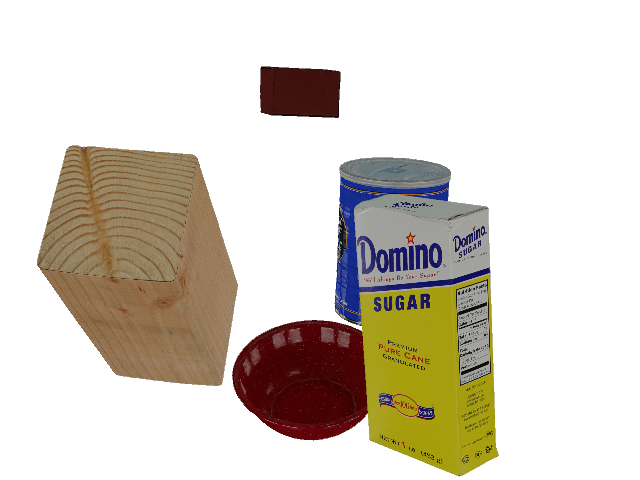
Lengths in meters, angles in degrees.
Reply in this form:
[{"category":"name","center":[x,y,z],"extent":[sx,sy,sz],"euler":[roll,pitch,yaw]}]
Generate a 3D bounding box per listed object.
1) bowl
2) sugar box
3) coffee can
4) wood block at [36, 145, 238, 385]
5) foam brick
[{"category":"bowl","center":[-0.008,0.153,1.099],"extent":[0.162,0.055,0.162],"euler":[-2,35,1]},{"category":"sugar box","center":[0.071,0.061,0.724],"extent":[0.048,0.176,0.094],"euler":[-18,18,-37]},{"category":"coffee can","center":[0.067,0.001,1.001],"extent":[0.103,0.140,0.103],"euler":[2,16,-1]},{"category":"wood block","center":[-0.120,0.026,0.759],"extent":[0.090,0.091,0.206],"euler":[5,-25,6]},{"category":"foam brick","center":[-0.023,-0.161,1.162],"extent":[0.078,0.051,0.053],"euler":[0,11,-18]}]
